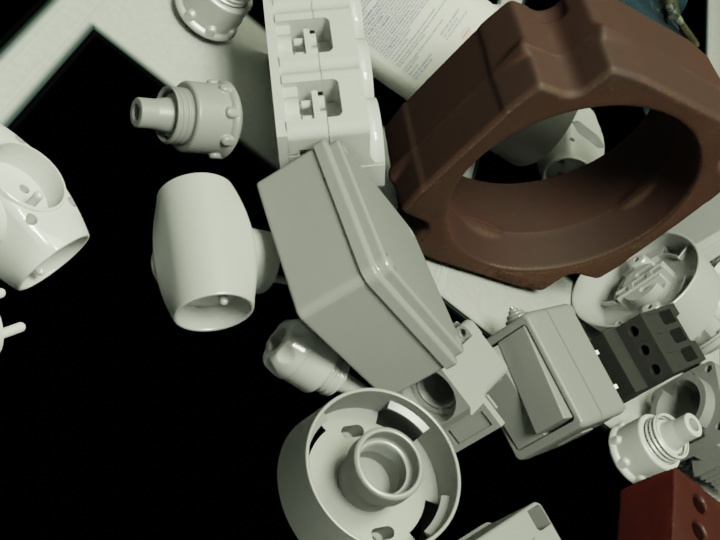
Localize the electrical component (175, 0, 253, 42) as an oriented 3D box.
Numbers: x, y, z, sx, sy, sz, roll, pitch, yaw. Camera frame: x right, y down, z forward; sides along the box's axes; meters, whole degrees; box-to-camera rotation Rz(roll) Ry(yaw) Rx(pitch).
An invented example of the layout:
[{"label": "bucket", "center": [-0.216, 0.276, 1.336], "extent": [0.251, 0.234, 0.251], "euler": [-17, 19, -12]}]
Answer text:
[{"label": "electrical component", "center": [-0.089, -0.185, 0.707], "extent": [0.048, 0.062, 0.048], "euler": [24, 46, -28]}]

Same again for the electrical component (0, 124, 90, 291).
[{"label": "electrical component", "center": [-0.180, -0.027, 0.510], "extent": [0.077, 0.044, 0.079], "euler": [50, 29, -1]}]

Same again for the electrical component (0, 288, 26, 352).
[{"label": "electrical component", "center": [-0.184, 0.028, 0.469], "extent": [0.079, 0.043, 0.077], "euler": [-24, 78, -50]}]

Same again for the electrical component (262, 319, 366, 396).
[{"label": "electrical component", "center": [-0.023, 0.055, 0.608], "extent": [0.061, 0.035, 0.035], "euler": [35, 42, -23]}]

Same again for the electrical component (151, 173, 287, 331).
[{"label": "electrical component", "center": [-0.072, -0.007, 0.601], "extent": [0.079, 0.044, 0.077], "euler": [11, 54, -38]}]

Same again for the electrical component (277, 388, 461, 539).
[{"label": "electrical component", "center": [0.004, 0.115, 0.582], "extent": [0.099, 0.064, 0.099], "euler": [13, 55, -20]}]

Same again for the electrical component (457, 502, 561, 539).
[{"label": "electrical component", "center": [0.077, 0.196, 0.575], "extent": [0.109, 0.056, 0.108], "euler": [-16, 72, -48]}]

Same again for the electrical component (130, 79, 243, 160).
[{"label": "electrical component", "center": [-0.104, -0.091, 0.636], "extent": [0.062, 0.048, 0.048], "euler": [0, 61, -36]}]

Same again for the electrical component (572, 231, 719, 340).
[{"label": "electrical component", "center": [0.221, 0.017, 0.819], "extent": [0.064, 0.099, 0.099], "euler": [39, 41, -24]}]

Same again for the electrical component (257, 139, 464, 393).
[{"label": "electrical component", "center": [0.000, 0.000, 0.609], "extent": [0.108, 0.056, 0.108], "euler": [48, 16, -47]}]

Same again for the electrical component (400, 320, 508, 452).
[{"label": "electrical component", "center": [0.055, 0.066, 0.667], "extent": [0.081, 0.042, 0.064], "euler": [53, 38, 2]}]

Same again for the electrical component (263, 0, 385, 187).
[{"label": "electrical component", "center": [-0.025, -0.116, 0.680], "extent": [0.062, 0.089, 0.150], "euler": [-6, 58, -3]}]

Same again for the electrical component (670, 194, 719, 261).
[{"label": "electrical component", "center": [0.333, -0.045, 0.960], "extent": [0.056, 0.109, 0.108], "euler": [40, 41, -17]}]

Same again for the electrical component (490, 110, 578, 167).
[{"label": "electrical component", "center": [0.119, -0.141, 0.838], "extent": [0.060, 0.108, 0.108], "euler": [20, 48, -24]}]

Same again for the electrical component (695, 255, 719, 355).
[{"label": "electrical component", "center": [0.287, 0.030, 0.882], "extent": [0.051, 0.080, 0.080], "euler": [47, 39, 4]}]

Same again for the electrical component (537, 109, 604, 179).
[{"label": "electrical component", "center": [0.163, -0.111, 0.902], "extent": [0.079, 0.043, 0.077], "euler": [33, 43, -19]}]

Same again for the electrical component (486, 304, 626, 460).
[{"label": "electrical component", "center": [0.116, 0.068, 0.705], "extent": [0.061, 0.062, 0.096], "euler": [-9, 67, -46]}]

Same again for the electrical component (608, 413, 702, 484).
[{"label": "electrical component", "center": [0.209, 0.120, 0.752], "extent": [0.048, 0.062, 0.048], "euler": [24, 46, -28]}]
